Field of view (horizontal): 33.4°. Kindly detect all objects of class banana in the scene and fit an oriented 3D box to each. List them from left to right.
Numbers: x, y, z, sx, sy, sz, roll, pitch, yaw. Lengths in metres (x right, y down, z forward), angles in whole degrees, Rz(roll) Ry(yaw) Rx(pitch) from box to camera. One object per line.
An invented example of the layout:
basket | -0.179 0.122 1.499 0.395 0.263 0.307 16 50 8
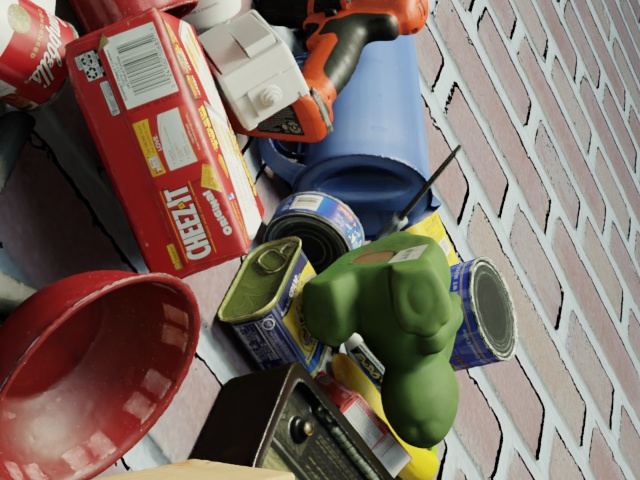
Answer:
banana | 0.067 0.185 1.029 0.197 0.037 0.070 50 10 -38

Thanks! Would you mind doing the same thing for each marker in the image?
marker | 0.047 0.113 1.008 0.121 0.020 0.020 49 33 -2

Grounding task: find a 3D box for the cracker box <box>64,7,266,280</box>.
cracker box | -0.102 -0.070 0.757 0.213 0.072 0.164 -95 165 -82

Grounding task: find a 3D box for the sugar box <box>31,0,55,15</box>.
sugar box | -0.226 -0.242 0.744 0.093 0.048 0.176 30 54 -50

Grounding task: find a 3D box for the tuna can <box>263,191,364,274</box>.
tuna can | -0.006 0.001 0.946 0.086 0.086 0.033 59 34 -23

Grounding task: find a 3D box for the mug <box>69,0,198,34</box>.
mug | -0.151 -0.196 0.814 0.081 0.093 0.117 64 0 -6

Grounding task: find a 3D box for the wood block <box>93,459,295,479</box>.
wood block | -0.109 0.195 0.652 0.205 0.091 0.090 6 84 -59

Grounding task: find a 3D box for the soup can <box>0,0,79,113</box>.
soup can | -0.215 -0.133 0.682 0.102 0.069 0.068 29 51 -49

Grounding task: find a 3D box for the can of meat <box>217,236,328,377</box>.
can of meat | -0.031 0.061 0.903 0.084 0.058 0.102 59 33 -27

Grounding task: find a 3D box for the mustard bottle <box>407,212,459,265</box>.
mustard bottle | 0.089 -0.039 1.154 0.191 0.058 0.096 66 30 -12

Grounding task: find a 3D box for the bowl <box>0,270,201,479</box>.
bowl | -0.149 0.076 0.648 0.055 0.162 0.161 35 16 28

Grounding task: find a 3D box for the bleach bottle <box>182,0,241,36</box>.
bleach bottle | -0.138 -0.263 0.869 0.068 0.103 0.251 -71 143 -53

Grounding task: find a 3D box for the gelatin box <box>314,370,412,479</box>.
gelatin box | 0.032 0.160 0.933 0.030 0.073 0.089 -43 114 -12

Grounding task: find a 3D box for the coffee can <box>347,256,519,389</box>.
coffee can | 0.108 0.082 1.040 0.102 0.141 0.103 34 47 -48

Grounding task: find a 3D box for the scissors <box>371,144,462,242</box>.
scissors | 0.058 0.000 0.964 0.016 0.202 0.096 37 43 -1

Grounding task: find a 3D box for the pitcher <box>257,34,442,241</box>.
pitcher | 0.032 -0.133 1.055 0.149 0.145 0.243 56 28 -49

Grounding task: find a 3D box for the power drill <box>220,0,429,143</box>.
power drill | -0.015 -0.174 0.978 0.187 0.185 0.057 -57 138 -30

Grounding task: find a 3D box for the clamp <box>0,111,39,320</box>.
clamp | -0.217 0.003 0.638 0.209 0.036 0.164 -13 86 -61
